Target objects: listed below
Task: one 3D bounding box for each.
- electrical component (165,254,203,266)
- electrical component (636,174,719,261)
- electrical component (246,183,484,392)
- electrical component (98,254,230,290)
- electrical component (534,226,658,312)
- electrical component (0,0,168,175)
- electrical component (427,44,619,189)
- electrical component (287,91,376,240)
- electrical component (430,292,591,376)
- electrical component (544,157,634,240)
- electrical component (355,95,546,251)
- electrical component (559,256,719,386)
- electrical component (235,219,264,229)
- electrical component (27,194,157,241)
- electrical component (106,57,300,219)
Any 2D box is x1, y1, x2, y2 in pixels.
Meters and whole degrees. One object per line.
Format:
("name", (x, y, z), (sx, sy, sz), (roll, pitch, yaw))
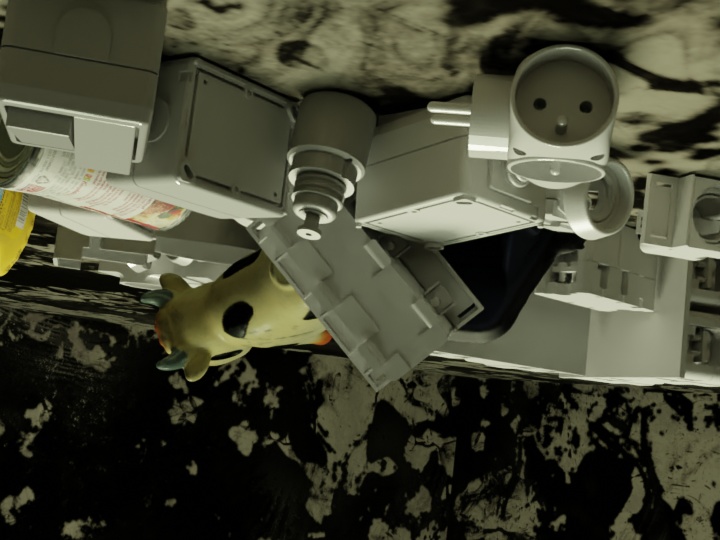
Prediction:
("electrical component", (-0.138, -0.027, 0.938), (0.055, 0.048, 0.066), (3, 176, -38))
("electrical component", (0.201, -0.029, 0.643), (0.081, 0.042, 0.064), (9, 173, -12))
("electrical component", (0.000, 0.000, 0.602), (0.079, 0.121, 0.063), (-39, 179, 11))
("electrical component", (-0.144, -0.006, 1.036), (0.186, 0.060, 0.105), (3, 172, 22))
("electrical component", (0.177, -0.003, 0.800), (0.089, 0.055, 0.050), (14, 170, -42))
("electrical component", (-0.121, -0.079, 0.469), (0.062, 0.061, 0.096), (8, 172, -12))
("electrical component", (0.069, -0.066, 0.470), (0.079, 0.044, 0.077), (5, 172, 9))
("electrical component", (-0.017, -0.053, 0.539), (0.040, 0.078, 0.040), (11, 159, 4))
("electrical component", (0.098, 0.020, 0.855), (0.186, 0.105, 0.060), (12, 171, -35))
("electrical component", (0.119, -0.042, 0.604), (0.066, 0.048, 0.055), (12, 178, -38))
("electrical component", (0.051, -0.052, 0.550), (0.062, 0.061, 0.096), (15, 162, -39))
("electrical component", (0.236, 0.038, 0.872), (0.060, 0.105, 0.186), (9, 172, -16))
("electrical component", (-0.067, -0.050, 0.702), (0.066, 0.048, 0.055), (8, 180, -11))
("electrical component", (-0.167, -0.058, 0.666), (0.061, 0.061, 0.096), (5, 172, 10))
("electrical component", (-0.076, -0.063, 0.551), (0.061, 0.061, 0.096), (1, 171, 37))
